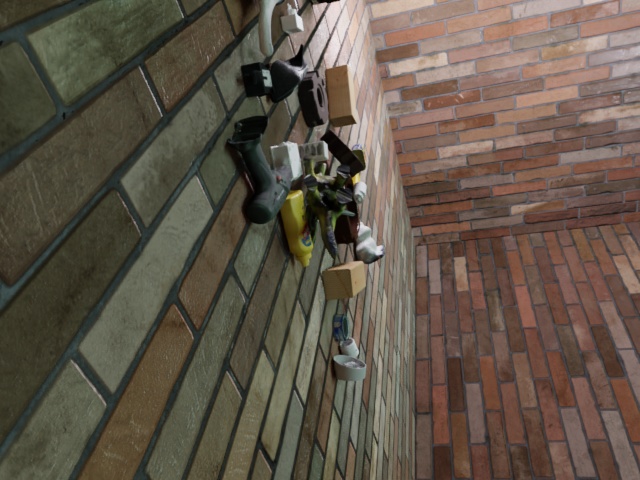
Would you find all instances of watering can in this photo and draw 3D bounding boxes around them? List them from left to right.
[{"bbox_3d":[-0.134,-0.595,1.198,0.104,0.345,0.227,-8,11,15],"label":"watering can"}]

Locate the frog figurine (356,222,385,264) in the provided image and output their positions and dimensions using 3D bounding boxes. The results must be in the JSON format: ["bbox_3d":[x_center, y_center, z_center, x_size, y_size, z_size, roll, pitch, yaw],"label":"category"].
[{"bbox_3d":[0.175,0.015,2.056,0.120,0.159,0.140,-43,7,34],"label":"frog figurine"}]

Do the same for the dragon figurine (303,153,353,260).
[{"bbox_3d":[0.004,-0.068,1.356,0.122,0.420,0.237,4,-36,-6],"label":"dragon figurine"}]
